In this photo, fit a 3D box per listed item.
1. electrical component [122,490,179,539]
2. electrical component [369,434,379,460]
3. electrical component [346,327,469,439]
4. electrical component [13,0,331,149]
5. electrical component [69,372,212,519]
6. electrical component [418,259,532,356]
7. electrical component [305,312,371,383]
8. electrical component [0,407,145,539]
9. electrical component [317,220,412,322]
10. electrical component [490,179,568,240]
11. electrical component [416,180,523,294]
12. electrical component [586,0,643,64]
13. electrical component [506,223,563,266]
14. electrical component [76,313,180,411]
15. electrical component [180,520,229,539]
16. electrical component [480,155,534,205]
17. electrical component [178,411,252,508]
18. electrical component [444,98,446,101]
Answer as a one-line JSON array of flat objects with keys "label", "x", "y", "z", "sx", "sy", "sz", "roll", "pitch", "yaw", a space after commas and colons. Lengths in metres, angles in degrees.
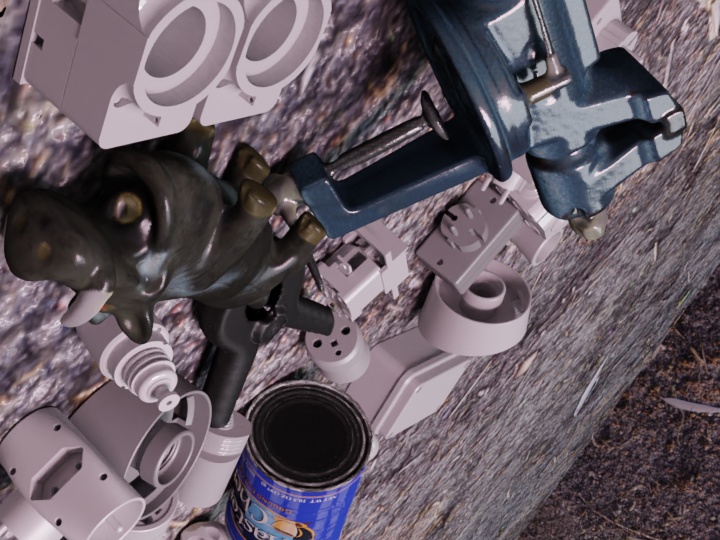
[{"label": "electrical component", "x": -0.155, "y": 0.164, "z": 0.728, "sx": 0.055, "sy": 0.055, "sz": 0.047, "roll": -31, "pitch": 156, "yaw": -41}, {"label": "electrical component", "x": 0.003, "y": 0.181, "z": 1.109, "sx": 0.035, "sy": 0.035, "sz": 0.061, "roll": -48, "pitch": 162, "yaw": -4}, {"label": "electrical component", "x": 0.046, "y": 0.106, "z": 1.035, "sx": 0.113, "sy": 0.057, "sz": 0.078, "roll": -17, "pitch": 142, "yaw": -55}, {"label": "electrical component", "x": -0.050, "y": -0.141, "z": 0.405, "sx": 0.105, "sy": 0.060, "sz": 0.186, "roll": -24, "pitch": 147, "yaw": -50}, {"label": "electrical component", "x": -0.141, "y": 0.106, "z": 0.675, "sx": 0.099, "sy": 0.064, "sz": 0.099, "roll": -51, "pitch": 157, "yaw": -33}, {"label": "electrical component", "x": 0.107, "y": 0.035, "z": 0.988, "sx": 0.099, "sy": 0.099, "sz": 0.064, "roll": -34, "pitch": 148, "yaw": -37}, {"label": "electrical component", "x": -0.018, "y": 0.061, "z": 0.844, "sx": 0.045, "sy": 0.045, "sz": 0.055, "roll": -47, "pitch": 159, "yaw": -9}, {"label": "electrical component", "x": -0.173, "y": 0.130, "z": 0.597, "sx": 0.079, "sy": 0.077, "sz": 0.043, "roll": -46, "pitch": 159, "yaw": -11}, {"label": "electrical component", "x": 0.000, "y": 0.000, "z": 0.781, "sx": 0.064, "sy": 0.042, "sz": 0.081, "roll": -42, "pitch": 158, "yaw": -11}, {"label": "electrical component", "x": 0.153, "y": -0.069, "z": 0.923, "sx": 0.051, "sy": 0.080, "sz": 0.080, "roll": -45, "pitch": 160, "yaw": 1}, {"label": "electrical component", "x": 0.089, "y": -0.032, "z": 0.899, "sx": 0.083, "sy": 0.047, "sz": 0.075, "roll": -49, "pitch": 160, "yaw": -2}, {"label": "electrical component", "x": 0.182, "y": -0.172, "z": 0.808, "sx": 0.047, "sy": 0.076, "sz": 0.083, "roll": -50, "pitch": 160, "yaw": 1}, {"label": "electrical component", "x": 0.157, "y": -0.037, "z": 1.018, "sx": 0.045, "sy": 0.055, "sz": 0.045, "roll": -42, "pitch": 158, "yaw": -21}, {"label": "electrical component", "x": -0.119, "y": 0.043, "z": 0.567, "sx": 0.040, "sy": 0.078, "sz": 0.040, "roll": -27, "pitch": 144, "yaw": -22}, {"label": "electrical component", "x": -0.128, "y": 0.238, "z": 0.926, "sx": 0.043, "sy": 0.043, "sz": 0.062, "roll": -51, "pitch": 161, "yaw": 4}, {"label": "electrical component", "x": 0.120, "y": -0.087, "z": 0.842, "sx": 0.047, "sy": 0.066, "sz": 0.076, "roll": -19, "pitch": 144, "yaw": -54}, {"label": "electrical component", "x": -0.108, "y": 0.129, "z": 0.778, "sx": 0.043, "sy": 0.043, "sz": 0.081, "roll": -25, "pitch": 148, "yaw": -49}, {"label": "electrical component", "x": 0.104, "y": -0.133, "z": 0.762, "sx": 0.077, "sy": 0.043, "sz": 0.079, "roll": -51, "pitch": 159, "yaw": 2}]
